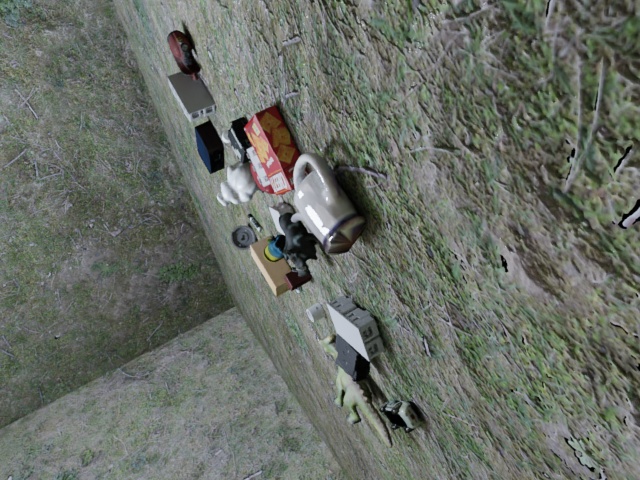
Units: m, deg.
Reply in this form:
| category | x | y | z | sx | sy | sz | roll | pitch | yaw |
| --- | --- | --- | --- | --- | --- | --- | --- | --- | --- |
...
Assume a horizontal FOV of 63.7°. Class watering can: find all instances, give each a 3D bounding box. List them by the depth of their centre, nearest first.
| category | x | y | z | sx | sy | sz | roll | pitch | yaw |
| --- | --- | --- | --- | --- | --- | --- | --- | --- | --- |
| watering can | 0.004 | -0.060 | 1.198 | 0.227 | 0.105 | 0.341 | 56 | 161 | 18 |

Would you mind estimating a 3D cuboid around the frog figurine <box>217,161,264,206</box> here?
| category | x | y | z | sx | sy | sz | roll | pitch | yaw |
| --- | --- | --- | --- | --- | --- | --- | --- | --- | --- |
| frog figurine | -0.278 | -0.190 | 1.741 | 0.137 | 0.161 | 0.122 | 65 | 161 | -3 |

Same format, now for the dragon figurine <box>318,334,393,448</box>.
| category | x | y | z | sx | sy | sz | roll | pitch | yaw |
| --- | --- | --- | --- | --- | --- | --- | --- | --- | --- |
| dragon figurine | 0.109 | 0.433 | 1.618 | 0.415 | 0.123 | 0.238 | 33 | 137 | 56 |
